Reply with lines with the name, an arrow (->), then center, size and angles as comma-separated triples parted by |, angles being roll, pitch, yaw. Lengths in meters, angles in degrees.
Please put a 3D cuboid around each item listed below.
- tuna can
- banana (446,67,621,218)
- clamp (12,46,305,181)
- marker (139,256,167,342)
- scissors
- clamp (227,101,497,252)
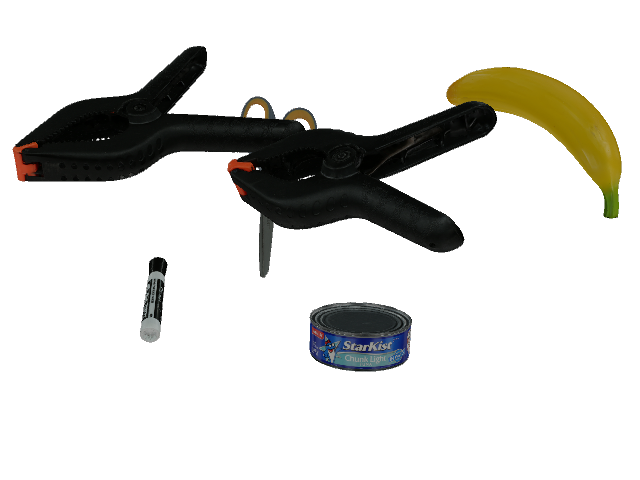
tuna can -> 0.033, 0.080, 0.895 | 0.086, 0.034, 0.086 | 2, 14, -1
banana -> 0.173, -0.097, 0.848 | 0.037, 0.070, 0.198 | 4, 32, -42
clamp -> -0.127, -0.084, 0.813 | 0.209, 0.036, 0.165 | -27, 44, -33
marker -> -0.164, 0.055, 1.053 | 0.020, 0.020, 0.121 | 0, 34, -4
scissors -> -0.039, -0.065, 1.187 | 0.096, 0.202, 0.016 | -10, -8, -11
clamp -> 0.021, -0.033, 0.654 | 0.172, 0.039, 0.120 | -9, 36, 19
